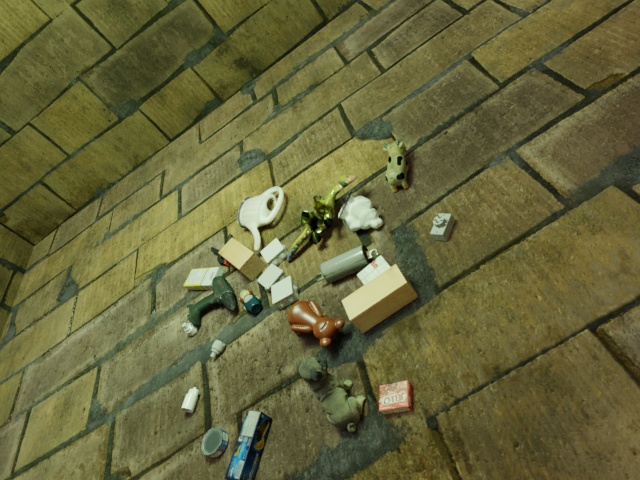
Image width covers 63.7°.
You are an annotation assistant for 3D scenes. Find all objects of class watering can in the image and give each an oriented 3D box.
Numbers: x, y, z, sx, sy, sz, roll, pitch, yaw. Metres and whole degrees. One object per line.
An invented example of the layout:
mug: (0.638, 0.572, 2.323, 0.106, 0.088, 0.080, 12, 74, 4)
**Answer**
watering can: (-0.275, -0.094, 2.246, 0.223, 0.102, 0.355, -7, 49, 39)

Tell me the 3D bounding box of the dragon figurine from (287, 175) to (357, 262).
dragon figurine: (0.006, -0.101, 2.001, 0.403, 0.122, 0.247, -50, 1, 31)

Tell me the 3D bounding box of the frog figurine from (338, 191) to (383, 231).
frog figurine: (0.159, -0.090, 1.888, 0.160, 0.120, 0.140, 24, 56, 13)
